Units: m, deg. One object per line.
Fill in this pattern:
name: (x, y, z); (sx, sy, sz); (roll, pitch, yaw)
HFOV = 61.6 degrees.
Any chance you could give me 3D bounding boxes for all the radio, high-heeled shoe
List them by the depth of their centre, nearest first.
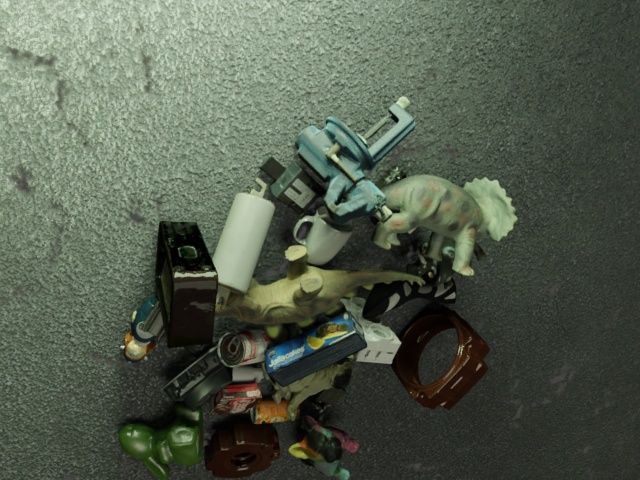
radio: (-0.230, 0.064, 0.904); (0.073, 0.230, 0.131); (0, 116, -24)
high-heeled shoe: (0.203, 0.139, 1.189); (0.249, 0.086, 0.145); (-36, 107, -24)

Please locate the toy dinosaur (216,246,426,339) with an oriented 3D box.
toy dinosaur: (-0.028, 0.102, 1.051); (0.472, 0.105, 0.198); (-10, 146, 6)

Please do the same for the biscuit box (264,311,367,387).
biscuit box: (-0.011, 0.218, 1.072); (0.203, 0.059, 0.062); (-28, 131, 10)

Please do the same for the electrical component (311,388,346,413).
electrical component: (0.021, 0.373, 1.293); (0.102, 0.045, 0.078); (-45, 123, 7)

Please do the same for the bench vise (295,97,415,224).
bench vise: (0.083, -0.149, 0.939); (0.240, 0.224, 0.128); (-43, 158, -5)

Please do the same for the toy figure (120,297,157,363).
toy figure: (-0.341, 0.180, 1.031); (0.064, 0.058, 0.154); (33, 107, 12)

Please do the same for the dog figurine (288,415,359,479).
dog figurine: (-0.013, 0.467, 1.240); (0.219, 0.192, 0.108); (47, 63, -43)

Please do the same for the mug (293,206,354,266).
mug: (-0.002, -0.003, 1.049); (0.109, 0.081, 0.107); (8, 126, -31)

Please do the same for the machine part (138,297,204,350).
machine part: (-0.264, 0.157, 1.005); (0.138, 0.039, 0.084); (37, 77, -42)

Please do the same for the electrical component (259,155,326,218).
electrical component: (-0.054, -0.105, 0.988); (0.075, 0.048, 0.119); (-44, 126, 4)

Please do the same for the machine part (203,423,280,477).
machine part: (-0.182, 0.494, 1.253); (0.179, 0.056, 0.179); (-9, 134, -9)

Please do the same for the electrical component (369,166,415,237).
electrical component: (0.155, -0.067, 1.089); (0.115, 0.058, 0.134); (-42, 125, 7)

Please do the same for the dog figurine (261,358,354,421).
dog figurine: (-0.022, 0.282, 1.205); (0.190, 0.121, 0.172); (-28, 129, -22)

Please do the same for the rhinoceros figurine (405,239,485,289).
rhinoceros figurine: (0.267, 0.041, 1.155); (0.190, 0.112, 0.073); (-27, 167, -31)

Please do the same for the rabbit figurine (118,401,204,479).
rabbit figurine: (-0.341, 0.428, 1.158); (0.170, 0.121, 0.158); (1, 126, -2)

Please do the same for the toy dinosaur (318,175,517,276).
toy dinosaur: (0.212, -0.057, 1.020); (0.405, 0.131, 0.192); (18, 97, -25)

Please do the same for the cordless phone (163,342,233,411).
cordless phone: (-0.276, 0.242, 1.090); (0.146, 0.089, 0.184); (-38, 114, 3)

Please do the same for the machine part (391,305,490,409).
machine part: (0.270, 0.267, 1.239); (0.087, 0.202, 0.201); (34, 102, -29)

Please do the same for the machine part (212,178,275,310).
machine part: (-0.140, 0.007, 0.954); (0.079, 0.079, 0.243); (27, 72, -32)
